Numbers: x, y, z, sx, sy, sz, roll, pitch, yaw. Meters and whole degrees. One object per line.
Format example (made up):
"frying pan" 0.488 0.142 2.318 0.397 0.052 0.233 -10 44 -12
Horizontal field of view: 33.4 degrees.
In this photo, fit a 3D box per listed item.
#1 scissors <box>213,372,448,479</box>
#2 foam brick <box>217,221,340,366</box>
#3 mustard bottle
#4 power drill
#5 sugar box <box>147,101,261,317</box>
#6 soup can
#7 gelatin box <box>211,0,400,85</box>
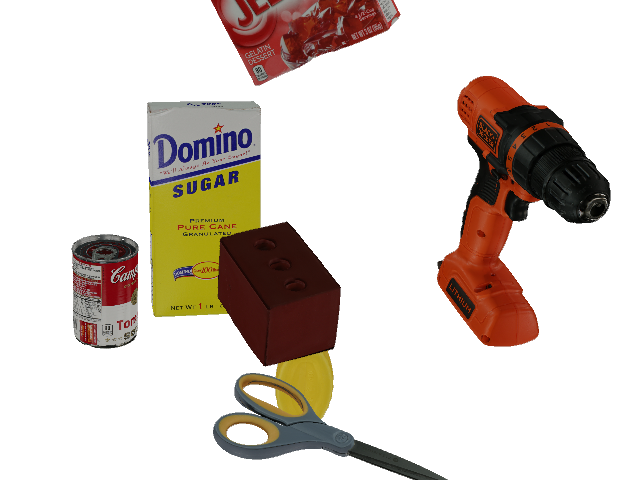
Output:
"scissors" -0.001 0.169 0.852 0.202 0.016 0.096 29 43 29
"foam brick" -0.029 0.034 0.696 0.052 0.051 0.078 -14 42 -26
"mustard bottle" -0.020 0.104 1.135 0.058 0.096 0.191 0 27 -3
"power drill" 0.152 -0.013 0.827 0.057 0.188 0.184 -4 34 -18
"sugar box" -0.097 -0.027 0.893 0.093 0.176 0.048 -3 16 -11
"soup can" -0.225 0.053 1.116 0.068 0.102 0.068 4 22 -2
"gelatin box" -0.013 -0.133 0.573 0.089 0.073 0.030 -18 21 28
